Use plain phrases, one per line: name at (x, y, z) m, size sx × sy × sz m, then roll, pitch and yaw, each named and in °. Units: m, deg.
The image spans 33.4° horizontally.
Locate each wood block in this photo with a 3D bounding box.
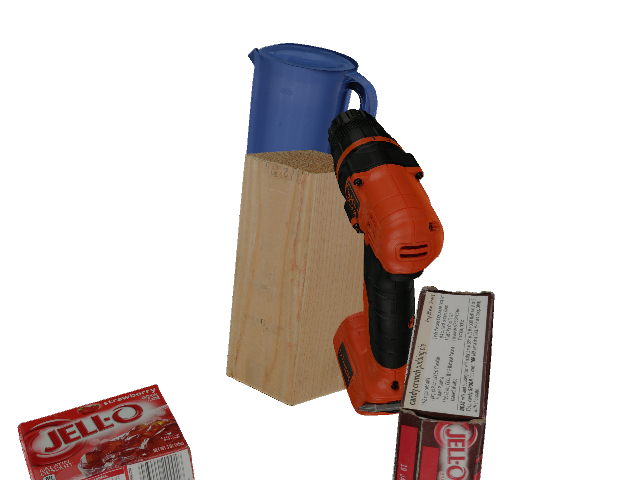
wood block at (-0.017, 0.029, 0.958) m, size 0.090 × 0.206 × 0.090 m, roll 18°, pitch 19°, yaw 40°

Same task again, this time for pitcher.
pitcher at (-0.026, -0.124, 1.378) m, size 0.144 × 0.243 × 0.149 m, roll 2°, pitch 23°, yaw -18°

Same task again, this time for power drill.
power drill at (0.039, 0.016, 0.770) m, size 0.057 × 0.188 × 0.184 m, roll -7°, pitch 32°, yaw -7°

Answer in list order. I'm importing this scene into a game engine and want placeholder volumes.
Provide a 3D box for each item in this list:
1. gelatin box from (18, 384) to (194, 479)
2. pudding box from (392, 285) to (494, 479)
gelatin box at (-0.127, 0.124, 0.628) m, size 0.089 × 0.030 × 0.073 m, roll -14°, pitch 27°, yaw -18°
pudding box at (0.054, 0.084, 0.471) m, size 0.039 × 0.090 × 0.113 m, roll 7°, pitch 25°, yaw 6°
